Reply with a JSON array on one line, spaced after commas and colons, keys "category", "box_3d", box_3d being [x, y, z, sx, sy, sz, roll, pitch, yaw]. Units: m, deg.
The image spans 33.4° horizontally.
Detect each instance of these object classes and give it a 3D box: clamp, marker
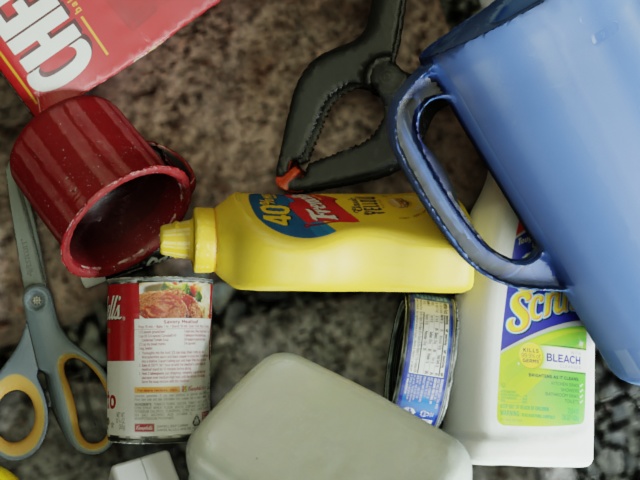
[{"category": "clamp", "box_3d": [0.044, -0.116, 0.709, 0.210, 0.036, 0.164, -38, 79, 7]}, {"category": "marker", "box_3d": [-0.102, 0.004, 0.712, 0.121, 0.020, 0.020, -19, 86, -6]}]

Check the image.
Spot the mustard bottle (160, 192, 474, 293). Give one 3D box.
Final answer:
[{"category": "mustard bottle", "box_3d": [-0.004, 0.000, 0.673, 0.191, 0.096, 0.058, 0, 113, -9]}]

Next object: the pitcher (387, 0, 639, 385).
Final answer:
[{"category": "pitcher", "box_3d": [0.160, -0.034, 0.625, 0.144, 0.149, 0.243, -42, 106, -47]}]

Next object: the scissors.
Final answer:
[{"category": "scissors", "box_3d": [-0.200, 0.055, 0.701, 0.096, 0.016, 0.202, -27, 86, -6]}]

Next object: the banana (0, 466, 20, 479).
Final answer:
[{"category": "banana", "box_3d": [-0.228, 0.228, 0.673, 0.070, 0.037, 0.198, 19, 81, 15]}]

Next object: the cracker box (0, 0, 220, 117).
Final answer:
[{"category": "cracker box", "box_3d": [-0.141, -0.203, 0.678, 0.213, 0.072, 0.164, -37, 112, -8]}]

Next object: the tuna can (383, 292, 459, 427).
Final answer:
[{"category": "tuna can", "box_3d": [0.064, 0.077, 0.683, 0.033, 0.086, 0.086, 9, 83, -1]}]

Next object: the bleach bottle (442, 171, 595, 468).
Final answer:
[{"category": "bleach bottle", "box_3d": [0.131, 0.019, 0.701, 0.102, 0.068, 0.251, 6, 81, -21]}]

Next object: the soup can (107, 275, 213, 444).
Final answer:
[{"category": "soup can", "box_3d": [-0.102, 0.076, 0.680, 0.068, 0.068, 0.102, 0, 84, -4]}]

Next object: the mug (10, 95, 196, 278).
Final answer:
[{"category": "mug", "box_3d": [-0.133, -0.039, 0.680, 0.117, 0.093, 0.081, -18, 56, -41]}]
